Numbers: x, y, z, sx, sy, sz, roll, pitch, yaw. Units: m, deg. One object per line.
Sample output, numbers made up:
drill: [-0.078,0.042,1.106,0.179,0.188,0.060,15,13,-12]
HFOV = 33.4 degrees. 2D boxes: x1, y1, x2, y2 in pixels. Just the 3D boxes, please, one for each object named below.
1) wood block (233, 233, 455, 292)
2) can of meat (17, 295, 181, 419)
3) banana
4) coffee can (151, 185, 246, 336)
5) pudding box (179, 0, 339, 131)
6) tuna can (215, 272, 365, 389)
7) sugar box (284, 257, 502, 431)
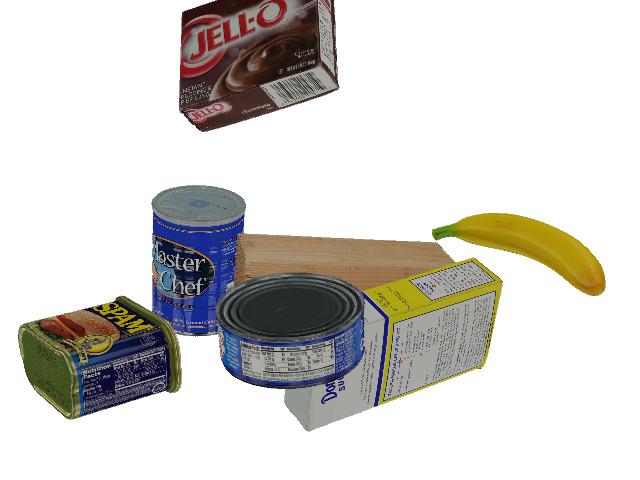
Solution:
wood block: [0.021,0.051,1.053,0.206,0.091,0.090,3,15,-10]
can of meat: [-0.164,0.085,0.784,0.083,0.057,0.102,-14,21,-34]
banana: [0.202,0.009,1.027,0.069,0.037,0.198,-40,38,-28]
coffee can: [-0.137,0.021,1.194,0.103,0.140,0.103,3,24,-2]
pudding box: [-0.045,-0.135,0.757,0.114,0.090,0.039,-13,-29,19]
tuna can: [-0.017,0.051,0.614,0.086,0.034,0.086,-2,23,1]
sugar box: [0.057,0.080,0.844,0.176,0.093,0.048,-13,36,-26]
